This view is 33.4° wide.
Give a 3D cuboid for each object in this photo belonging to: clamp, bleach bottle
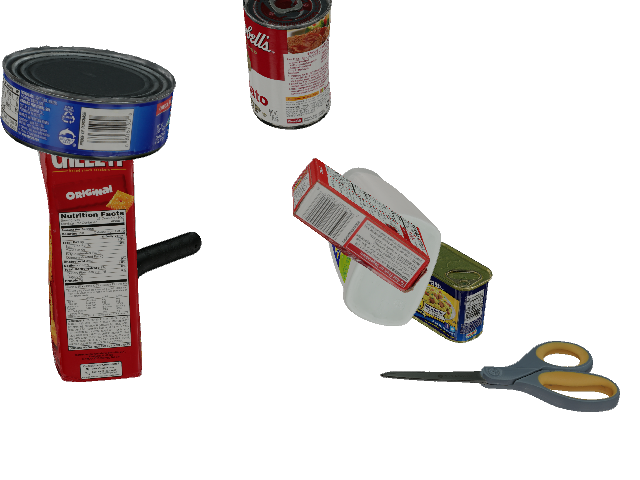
[{"bbox_3d":[-0.213,0.028,1.175,0.120,0.039,0.171,-4,28,29],"label":"clamp"},{"bbox_3d":[0.042,-0.008,1.012,0.068,0.102,0.251,19,11,-14],"label":"bleach bottle"}]

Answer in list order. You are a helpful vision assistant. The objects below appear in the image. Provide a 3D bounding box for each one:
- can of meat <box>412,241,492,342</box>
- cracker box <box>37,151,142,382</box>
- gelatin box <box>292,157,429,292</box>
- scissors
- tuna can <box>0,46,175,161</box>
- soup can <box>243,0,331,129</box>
[{"bbox_3d":[0.149,0.062,1.256,0.057,0.084,0.102,-23,39,-34],"label":"can of meat"},{"bbox_3d":[-0.188,-0.018,0.860,0.072,0.214,0.164,-4,27,-13],"label":"cracker box"},{"bbox_3d":[0.024,-0.010,0.675,0.089,0.030,0.073,35,12,-10],"label":"gelatin box"},{"bbox_3d":[0.156,0.109,0.925,0.202,0.016,0.096,10,29,5],"label":"scissors"},{"bbox_3d":[-0.118,-0.070,0.542,0.086,0.034,0.086,9,24,-4],"label":"tuna can"},{"bbox_3d":[-0.025,-0.148,0.847,0.068,0.068,0.102,0,-44,1],"label":"soup can"}]
